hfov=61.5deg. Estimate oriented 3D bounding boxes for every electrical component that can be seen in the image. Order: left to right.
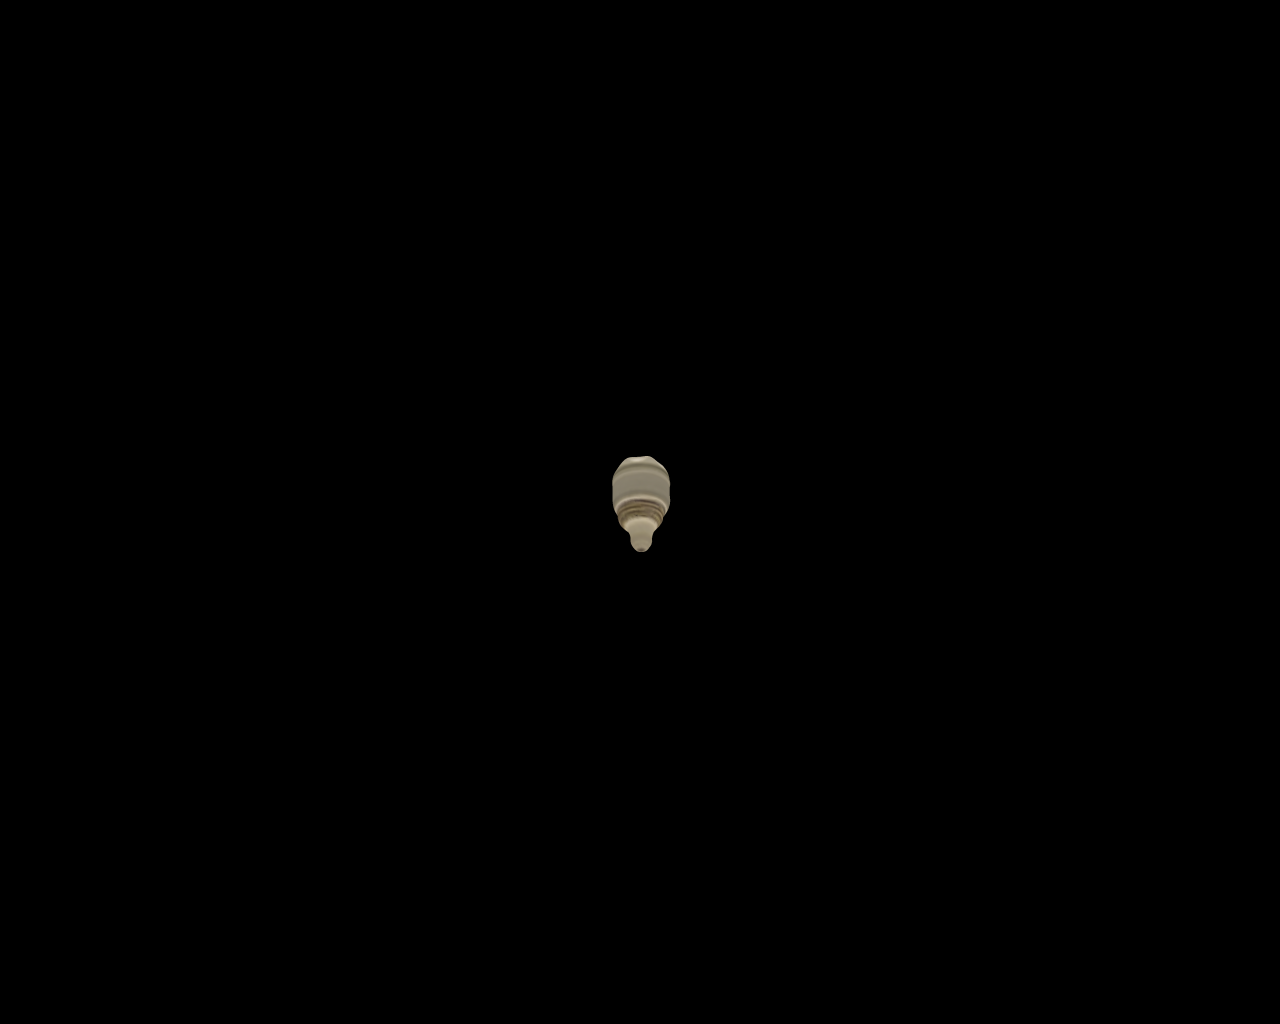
[{"bbox_3d":[0.001,-0.003,0.650,0.035,0.061,0.035,0,-33,0],"label":"electrical component"}]
